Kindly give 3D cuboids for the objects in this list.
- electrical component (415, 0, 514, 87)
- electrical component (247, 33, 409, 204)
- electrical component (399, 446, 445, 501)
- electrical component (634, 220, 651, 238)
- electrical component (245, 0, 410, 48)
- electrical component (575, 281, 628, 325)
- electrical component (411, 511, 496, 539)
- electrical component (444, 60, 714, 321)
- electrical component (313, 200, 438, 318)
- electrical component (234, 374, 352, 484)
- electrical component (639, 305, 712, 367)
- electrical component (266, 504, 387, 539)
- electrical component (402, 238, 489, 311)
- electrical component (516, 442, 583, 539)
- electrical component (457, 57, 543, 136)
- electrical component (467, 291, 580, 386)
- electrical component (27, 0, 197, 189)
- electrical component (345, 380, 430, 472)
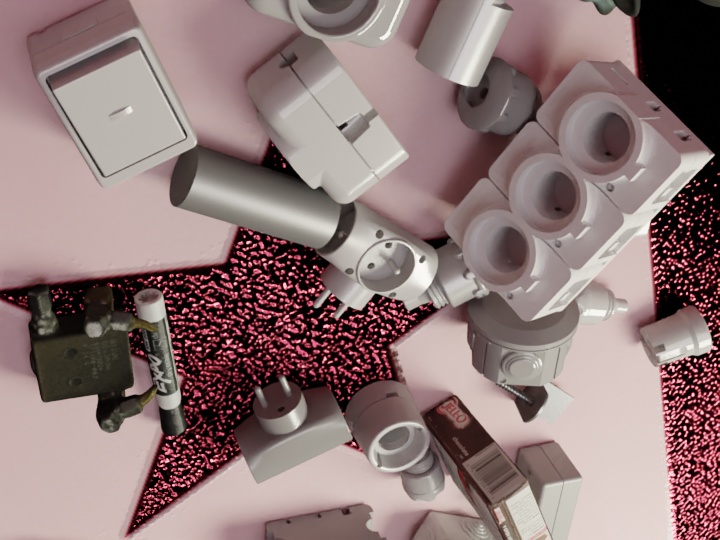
[{"bbox_3d":[0.069,-0.157,0.652,0.043,0.043,0.081,11,117,-28],"label":"electrical component"},{"bbox_3d":[-0.022,-0.089,0.654,0.059,0.053,0.095,-38,128,5],"label":"electrical component"},{"bbox_3d":[0.047,0.155,0.858,0.035,0.035,0.061,-21,125,-8],"label":"electrical component"},{"bbox_3d":[0.172,-0.069,0.749,0.056,0.050,0.089,-6,124,-19],"label":"electrical component"},{"bbox_3d":[-0.021,-0.164,0.601,0.095,0.059,0.053,12,117,-28],"label":"electrical component"},{"bbox_3d":[0.179,0.026,0.826,0.061,0.035,0.035,6,120,-28],"label":"electrical component"},{"bbox_3d":[0.082,0.260,0.934,0.100,0.048,0.099,17,114,-30],"label":"electrical component"},{"bbox_3d":[0.135,-0.049,0.691,0.062,0.089,0.150,-12,148,-52],"label":"electrical component"},{"bbox_3d":[0.000,0.000,0.729,0.077,0.044,0.079,29,108,-34],"label":"electrical component"},{"bbox_3d":[-0.054,0.108,0.779,0.077,0.043,0.079,-25,128,-6],"label":"electrical component"},{"bbox_3d":[0.256,0.055,0.875,0.046,0.040,0.040,-21,128,0],"label":"electrical component"},{"bbox_3d":[-0.028,0.233,0.870,0.089,0.050,0.055,-7,124,-18],"label":"electrical component"},{"bbox_3d":[0.058,0.007,0.759,0.062,0.048,0.048,-27,128,6],"label":"electrical component"},{"bbox_3d":[0.139,0.198,0.916,0.076,0.047,0.083,-7,124,-18],"label":"electrical component"},{"bbox_3d":[0.098,-0.108,0.698,0.062,0.048,0.048,13,116,-38],"label":"electrical component"},{"bbox_3d":[0.117,0.043,0.784,0.080,0.080,0.051,-11,131,-15],"label":"electrical component"},{"bbox_3d":[-0.134,-0.092,0.601,0.062,0.061,0.096,-26,128,-4],"label":"electrical component"},{"bbox_3d":[0.022,0.119,0.816,0.055,0.047,0.055,-11,125,-15],"label":"electrical component"}]
